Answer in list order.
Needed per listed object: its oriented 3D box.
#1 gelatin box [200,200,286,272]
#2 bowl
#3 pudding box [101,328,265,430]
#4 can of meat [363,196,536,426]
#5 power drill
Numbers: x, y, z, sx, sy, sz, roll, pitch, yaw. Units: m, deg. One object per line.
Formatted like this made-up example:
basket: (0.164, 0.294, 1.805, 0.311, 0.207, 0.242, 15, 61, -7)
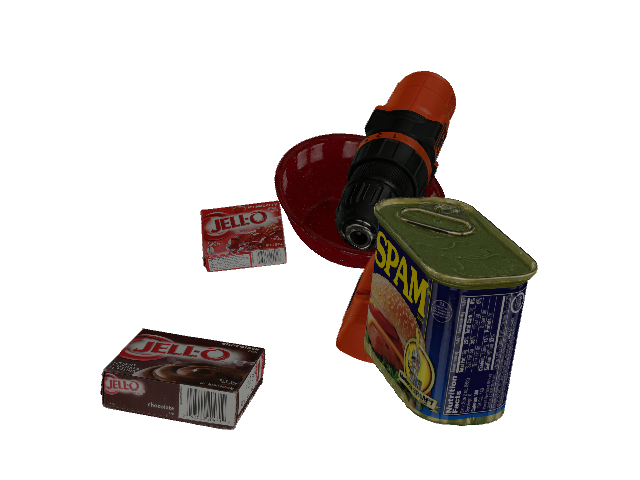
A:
gelatin box: (-0.084, -0.005, 1.157, 0.089, 0.030, 0.073, -6, 45, -3)
bowl: (0.032, -0.026, 0.987, 0.162, 0.162, 0.055, 0, -44, -17)
pudding box: (-0.110, 0.111, 0.871, 0.113, 0.039, 0.090, 10, 20, 9)
can of meat: (0.062, 0.035, 0.548, 0.057, 0.084, 0.102, -3, 25, -18)
power drill: (0.049, -0.003, 0.753, 0.057, 0.188, 0.184, 16, 41, 13)
